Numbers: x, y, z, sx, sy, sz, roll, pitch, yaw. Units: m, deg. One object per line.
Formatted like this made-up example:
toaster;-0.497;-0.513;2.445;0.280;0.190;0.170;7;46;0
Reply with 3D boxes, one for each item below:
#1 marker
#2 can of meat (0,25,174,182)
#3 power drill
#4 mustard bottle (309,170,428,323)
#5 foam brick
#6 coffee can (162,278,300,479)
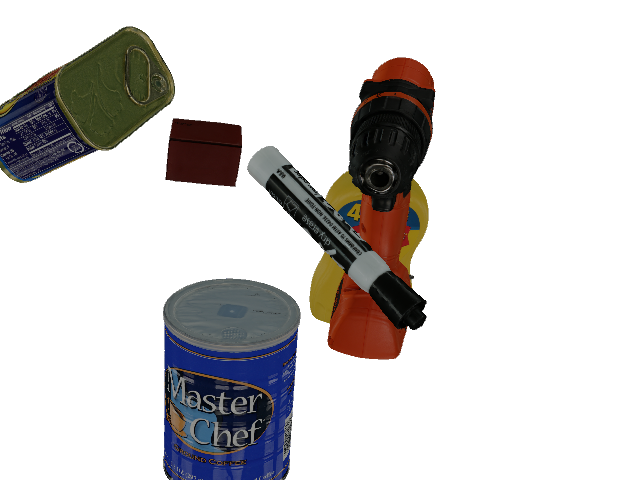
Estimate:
marker;0.008;-0.001;0.519;0.121;0.020;0.020;46;23;24
can of meat;-0.158;-0.087;0.693;0.084;0.057;0.102;-18;21;35
power drill;0.043;-0.016;0.727;0.057;0.188;0.184;10;28;6
mustard bottle;0.049;-0.011;0.982;0.096;0.192;0.058;6;28;-5
foam brick;-0.126;-0.096;1.155;0.078;0.051;0.053;6;30;-6
coffee can;-0.070;0.114;0.826;0.103;0.140;0.103;3;25;-2
